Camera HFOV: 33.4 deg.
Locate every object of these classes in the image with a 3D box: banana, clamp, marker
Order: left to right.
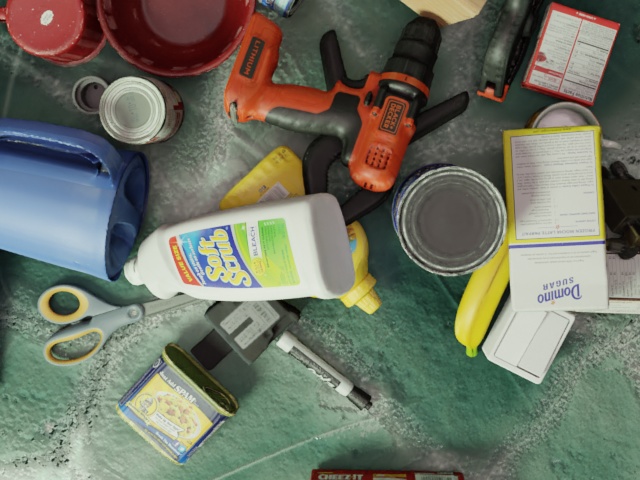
[{"bbox_3d":[0.006,0.140,1.130,0.121,0.020,0.020,38,96,-1],"label":"marker"},{"bbox_3d":[0.034,-0.103,1.074,0.164,0.036,0.210,31,77,3],"label":"clamp"},{"bbox_3d":[0.180,0.029,1.089,0.037,0.069,0.198,26,97,13],"label":"banana"},{"bbox_3d":[0.201,-0.224,1.059,0.039,0.120,0.172,30,119,23],"label":"clamp"}]

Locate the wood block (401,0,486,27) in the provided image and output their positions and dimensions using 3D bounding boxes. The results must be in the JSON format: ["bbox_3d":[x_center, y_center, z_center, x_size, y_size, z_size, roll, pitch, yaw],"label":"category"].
[{"bbox_3d":[0.073,-0.301,1.012,0.206,0.091,0.090,33,82,-19],"label":"wood block"}]

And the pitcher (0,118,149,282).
[{"bbox_3d":[-0.301,-0.055,1.067,0.243,0.145,0.149,13,99,4],"label":"pitcher"}]

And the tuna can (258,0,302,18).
[{"bbox_3d":[-0.025,-0.264,1.058,0.034,0.086,0.086,32,96,-2],"label":"tuna can"}]

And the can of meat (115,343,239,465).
[{"bbox_3d":[-0.151,0.174,1.122,0.102,0.057,0.084,43,98,-1],"label":"can of meat"}]

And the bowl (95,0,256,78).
[{"bbox_3d":[-0.142,-0.244,1.081,0.162,0.055,0.162,0,96,3],"label":"bowl"}]

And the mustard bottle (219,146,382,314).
[{"bbox_3d":[-0.007,0.001,1.097,0.096,0.058,0.191,-43,92,0],"label":"mustard bottle"}]

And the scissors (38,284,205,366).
[{"bbox_3d":[-0.212,0.064,1.134,0.202,0.016,0.096,-30,93,3],"label":"scissors"}]

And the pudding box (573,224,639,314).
[{"bbox_3d":[0.310,0.028,1.077,0.113,0.039,0.090,1,64,4],"label":"pudding box"}]

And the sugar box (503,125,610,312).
[{"bbox_3d":[0.228,-0.020,1.028,0.093,0.048,0.176,-2,92,15],"label":"sugar box"}]

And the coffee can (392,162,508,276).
[{"bbox_3d":[0.124,-0.024,1.048,0.103,0.140,0.103,0,95,2],"label":"coffee can"}]

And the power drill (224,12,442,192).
[{"bbox_3d":[0.013,-0.156,1.037,0.187,0.057,0.184,19,75,5],"label":"power drill"}]

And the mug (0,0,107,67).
[{"bbox_3d":[-0.278,-0.225,1.076,0.117,0.081,0.093,8,97,2],"label":"mug"}]

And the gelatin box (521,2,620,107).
[{"bbox_3d":[0.253,-0.187,1.082,0.073,0.030,0.089,17,96,-1],"label":"gelatin box"}]

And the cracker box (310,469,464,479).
[{"bbox_3d":[0.071,0.352,1.123,0.164,0.072,0.214,0,96,3],"label":"cracker box"}]

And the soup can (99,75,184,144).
[{"bbox_3d":[-0.177,-0.129,1.070,0.068,0.102,0.068,0,96,2],"label":"soup can"}]

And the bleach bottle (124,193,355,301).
[{"bbox_3d":[-0.091,0.022,1.058,0.251,0.068,0.102,-11,92,33],"label":"bleach bottle"}]
